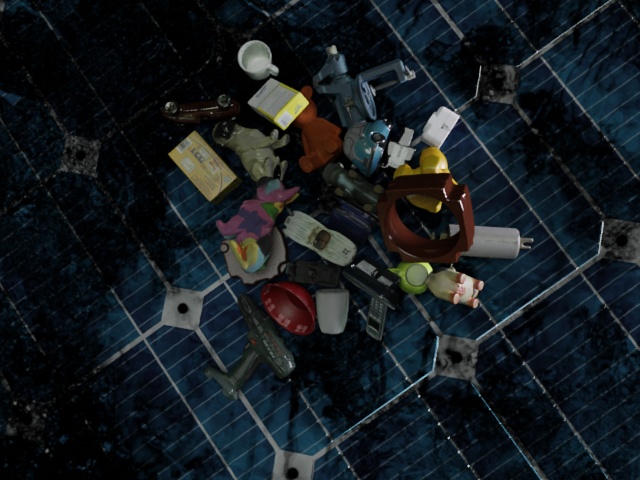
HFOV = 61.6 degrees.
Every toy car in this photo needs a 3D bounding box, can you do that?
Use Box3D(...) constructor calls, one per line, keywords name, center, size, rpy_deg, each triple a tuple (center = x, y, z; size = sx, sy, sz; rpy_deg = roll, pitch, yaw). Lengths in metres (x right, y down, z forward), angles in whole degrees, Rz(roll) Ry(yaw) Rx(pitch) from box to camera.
Box3D(name="toy car", center=(0.110, -0.238, 1.306), size=(0.103, 0.109, 0.162), rpy_deg=(19, 47, 4))
Box3D(name="toy car", center=(-0.003, -0.004, 1.346), size=(0.202, 0.056, 0.073), rpy_deg=(30, 89, 15))
Box3D(name="toy car", center=(-0.306, -0.327, 1.385), size=(0.202, 0.089, 0.053), rpy_deg=(-6, 81, 2))

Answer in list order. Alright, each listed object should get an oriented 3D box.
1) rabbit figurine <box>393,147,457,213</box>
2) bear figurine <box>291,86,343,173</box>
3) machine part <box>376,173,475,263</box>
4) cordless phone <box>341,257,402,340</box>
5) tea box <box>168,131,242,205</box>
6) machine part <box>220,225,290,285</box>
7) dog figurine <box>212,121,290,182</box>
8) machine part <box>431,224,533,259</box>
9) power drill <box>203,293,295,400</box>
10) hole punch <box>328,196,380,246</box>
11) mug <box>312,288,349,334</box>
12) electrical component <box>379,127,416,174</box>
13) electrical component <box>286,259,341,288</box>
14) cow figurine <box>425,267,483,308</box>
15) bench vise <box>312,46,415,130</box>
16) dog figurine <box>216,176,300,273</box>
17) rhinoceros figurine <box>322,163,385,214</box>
Box3D(name="rabbit figurine", center=(0.278, -0.157, 1.309), size=(0.122, 0.173, 0.162), rpy_deg=(-30, 116, 36))
Box3D(name="bear figurine", center=(-0.027, -0.281, 1.345), size=(0.120, 0.132, 0.196), rpy_deg=(-33, 90, 26))
Box3D(name="machine part", center=(0.243, -0.049, 1.229), size=(0.201, 0.087, 0.201), rpy_deg=(-1, 124, 29))
Box3D(name="cordless phone", center=(0.118, 0.149, 1.313), size=(0.147, 0.184, 0.089), rpy_deg=(32, 44, 30))
Box3D(name="tea box", center=(-0.294, -0.185, 1.384), size=(0.098, 0.068, 0.169), rpy_deg=(-40, 85, 1))
Box3D(name="machine part", center=(-0.165, 0.030, 1.365), size=(0.179, 0.056, 0.179), rpy_deg=(0, 86, 3))
Box3D(name="dog figurine", center=(-0.189, -0.214, 1.376), size=(0.191, 0.121, 0.172), rpy_deg=(8, 83, 19))
Box3D(name="machine part", center=(0.394, 0.005, 1.317), size=(0.243, 0.079, 0.079), rpy_deg=(3, 86, 4))
Box3D(name="power drill", center=(-0.189, 0.277, 1.342), size=(0.207, 0.086, 0.232), rpy_deg=(-41, 87, -7))
Box3D(name="hole punch", center=(0.080, -0.044, 1.328), size=(0.142, 0.116, 0.092), rpy_deg=(34, 97, 6))
Box3D(name="mug", center=(0.020, 0.176, 1.332), size=(0.110, 0.081, 0.107), rpy_deg=(-2, 89, 28))
Box3D(name="electrical component", center=(0.202, -0.223, 1.362), size=(0.075, 0.047, 0.119), rpy_deg=(17, 87, 4))
Box3D(name="electrical component", center=(-0.016, 0.082, 1.320), size=(0.134, 0.115, 0.058), rpy_deg=(9, 84, 3))
Box3D(name="cow figurine", center=(0.313, 0.109, 1.267), size=(0.127, 0.194, 0.085), rpy_deg=(20, 93, 40))
Box3D(name="bench vise", center=(0.112, -0.393, 1.336), size=(0.241, 0.129, 0.223), rpy_deg=(-15, 92, 20))
Box3D(name="dog figurine", center=(-0.130, -0.045, 1.291), size=(0.219, 0.108, 0.191), rpy_deg=(-32, 83, -5))
Box3D(name="rhinoceros figurine", center=(0.088, -0.134, 1.329), size=(0.190, 0.112, 0.073), rpy_deg=(32, 105, 19))
